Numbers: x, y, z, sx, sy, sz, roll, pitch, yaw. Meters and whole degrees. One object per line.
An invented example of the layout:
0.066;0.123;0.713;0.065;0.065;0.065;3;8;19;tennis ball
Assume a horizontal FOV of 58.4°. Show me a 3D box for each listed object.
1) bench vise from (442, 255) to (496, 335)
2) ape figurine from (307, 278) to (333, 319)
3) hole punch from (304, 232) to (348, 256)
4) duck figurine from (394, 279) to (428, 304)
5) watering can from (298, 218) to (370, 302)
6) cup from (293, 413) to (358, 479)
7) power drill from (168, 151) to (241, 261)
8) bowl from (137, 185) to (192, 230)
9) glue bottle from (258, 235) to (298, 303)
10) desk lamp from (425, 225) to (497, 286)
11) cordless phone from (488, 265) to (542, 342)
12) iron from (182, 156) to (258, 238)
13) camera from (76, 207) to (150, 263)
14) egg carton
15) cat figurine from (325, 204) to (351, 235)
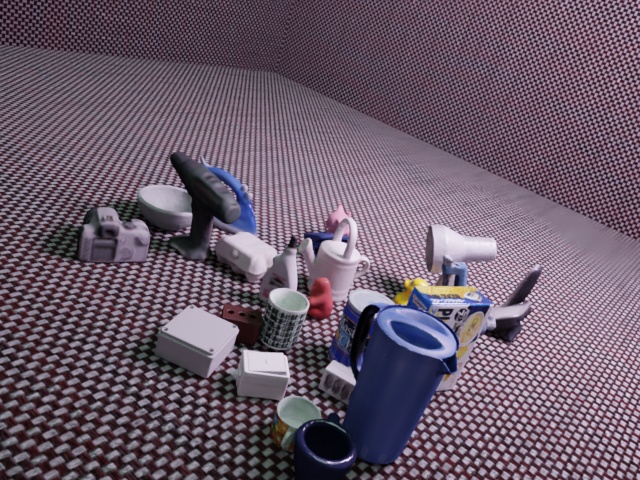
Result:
0.296;0.138;1.277;0.208;0.220;0.121;6;26;-25;bench vise
-0.002;0.123;1.256;0.076;0.092;0.078;29;26;22;ape figurine
0.014;0.005;1.521;0.109;0.091;0.100;3;28;-30;hole punch
0.239;0.138;1.402;0.078;0.086;0.104;-9;35;-46;duck figurine
0.037;0.039;1.337;0.173;0.194;0.100;-2;31;-38;watering can
0.000;0.317;0.835;0.091;0.095;0.118;19;24;3;cup
-0.285;-0.070;1.326;0.228;0.208;0.076;31;27;27;power drill
-0.376;-0.071;1.429;0.167;0.075;0.167;15;24;-7;bowl
-0.077;0.065;1.225;0.078;0.173;0.037;24;24;13;glue bottle
0.344;0.075;1.454;0.203;0.213;0.118;15;24;-6;desk lamp
0.490;0.148;1.437;0.094;0.185;0.148;28;26;22;cordless phone
-0.251;-0.117;1.533;0.257;0.141;0.119;29;26;22;iron
-0.452;-0.025;1.242;0.144;0.101;0.136;3;28;-31;camera
-0.172;0.038;1.346;0.150;0.069;0.107;30;27;26;egg carton
0.056;-0.046;1.629;0.067;0.118;0.128;26;25;18;cat figurine
